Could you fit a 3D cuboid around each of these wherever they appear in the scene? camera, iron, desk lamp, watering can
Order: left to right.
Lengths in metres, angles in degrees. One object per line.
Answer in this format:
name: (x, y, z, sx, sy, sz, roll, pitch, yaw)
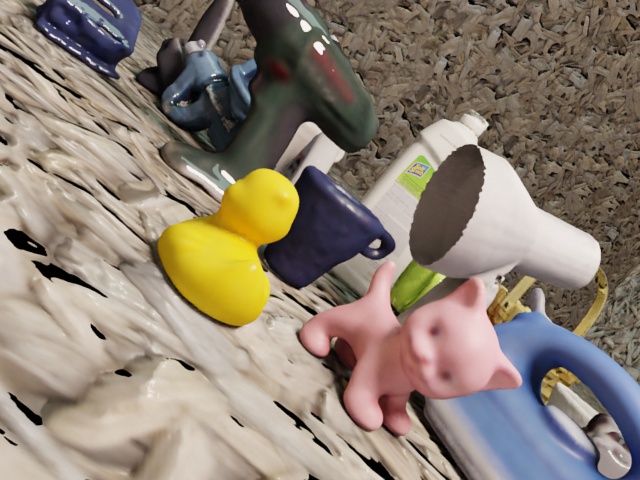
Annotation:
watering can: (-0.026, -0.163, 0.871, 0.172, 0.194, 0.101, 44, 9, 19)
desk lamp: (0.153, 0.043, 0.556, 0.204, 0.213, 0.117, 38, 9, -19)
iron: (0.188, 0.150, 0.421, 0.119, 0.141, 0.257, 34, 11, -37)
camera: (0.308, 0.250, 0.563, 0.136, 0.100, 0.144, 44, 9, 21)

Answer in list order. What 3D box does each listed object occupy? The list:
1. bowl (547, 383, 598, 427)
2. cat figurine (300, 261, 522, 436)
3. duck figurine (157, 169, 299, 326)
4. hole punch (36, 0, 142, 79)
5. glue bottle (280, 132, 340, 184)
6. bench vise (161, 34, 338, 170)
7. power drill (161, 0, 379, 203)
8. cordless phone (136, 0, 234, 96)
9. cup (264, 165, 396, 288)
bowl: (0.340, 0.264, 0.716, 0.167, 0.074, 0.167, 40, 9, -7)
cat figurine: (0.064, 0.066, 0.385, 0.067, 0.117, 0.127, 31, 13, -46)
duck figurine: (-0.048, -0.004, 0.359, 0.078, 0.086, 0.104, 36, 10, -28)
hole punch: (-0.267, -0.263, 0.680, 0.109, 0.091, 0.100, 34, 11, -38)
glue bottle: (-0.005, -0.111, 0.773, 0.037, 0.173, 0.078, 36, 10, -26)
bench vise: (-0.093, -0.212, 0.743, 0.207, 0.219, 0.121, 40, 9, -2)
power drill: (-0.060, -0.142, 0.577, 0.230, 0.208, 0.075, 37, 9, -23)
cordless phone: (-0.180, -0.287, 0.861, 0.094, 0.185, 0.147, 37, 9, -21)
cup: (0.005, 0.002, 0.521, 0.118, 0.095, 0.091, 36, 10, -28)
